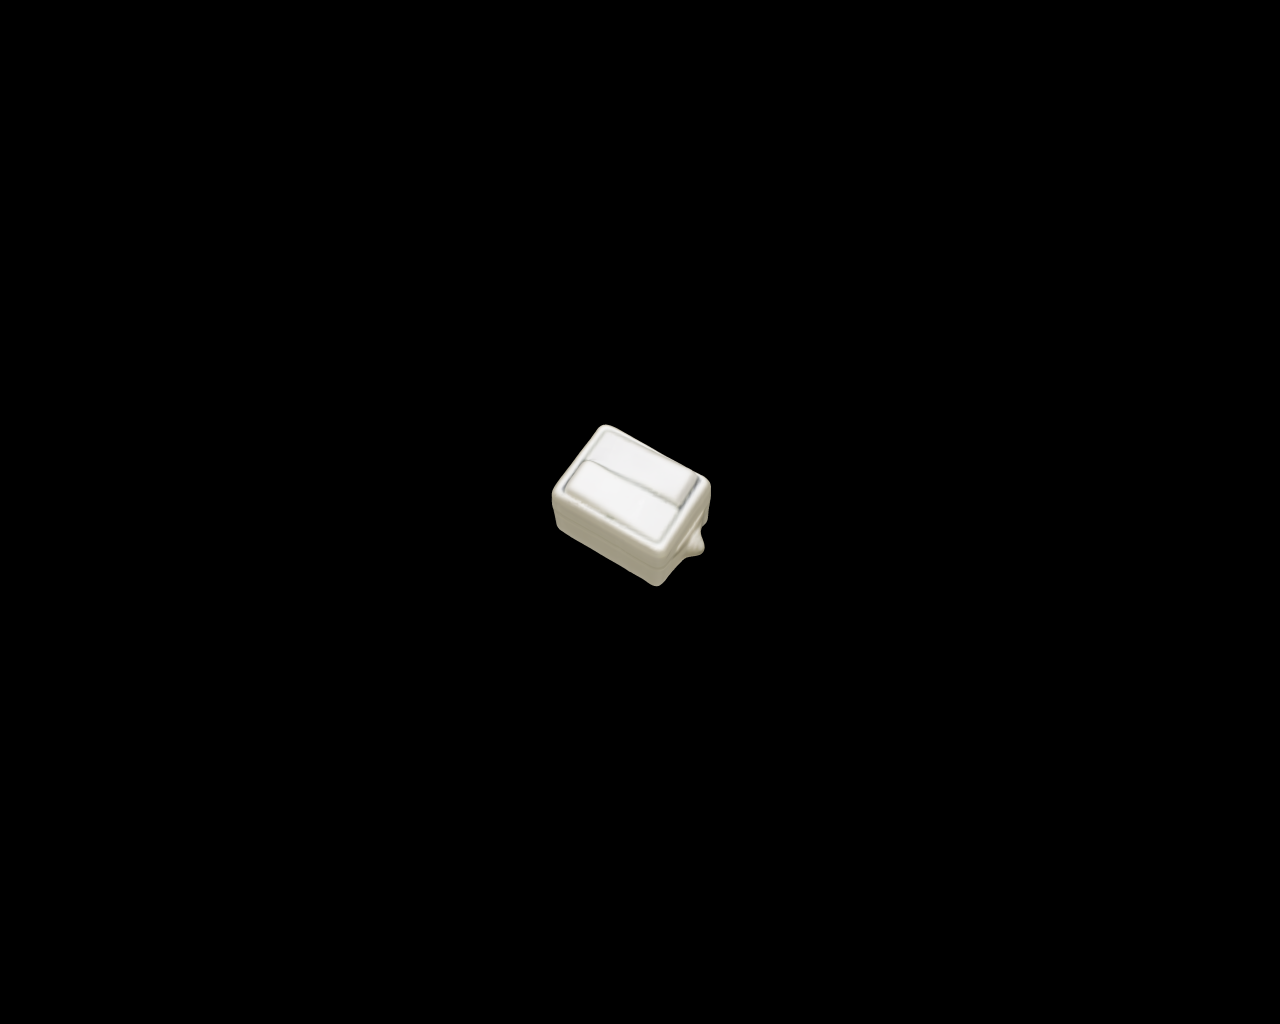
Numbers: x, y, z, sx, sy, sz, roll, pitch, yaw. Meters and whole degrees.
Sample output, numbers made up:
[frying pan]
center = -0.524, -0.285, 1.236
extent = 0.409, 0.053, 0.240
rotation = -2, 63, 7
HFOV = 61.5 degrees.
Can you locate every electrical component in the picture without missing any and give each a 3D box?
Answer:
[electrical component]
center = 0.001, -0.003, 0.650
extent = 0.096, 0.062, 0.061
rotation = 30, -23, 14
